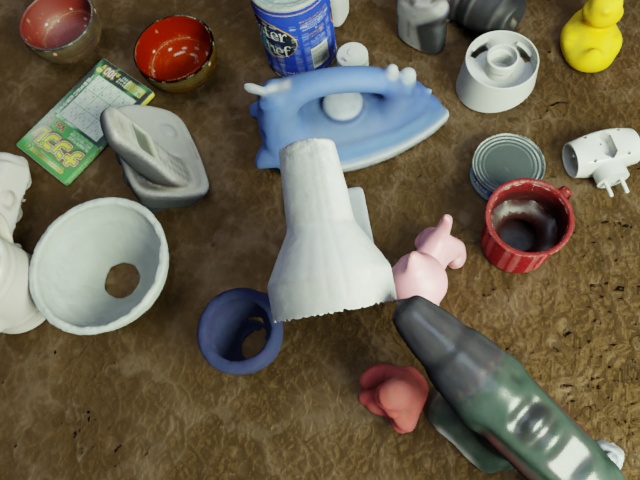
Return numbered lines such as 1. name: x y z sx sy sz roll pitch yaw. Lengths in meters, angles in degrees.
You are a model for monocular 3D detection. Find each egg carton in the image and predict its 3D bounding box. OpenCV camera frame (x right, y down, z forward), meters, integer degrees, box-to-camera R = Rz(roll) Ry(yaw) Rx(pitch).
1. egg carton: -0.440 -0.045 0.745 0.107 0.069 0.150 1 69 7

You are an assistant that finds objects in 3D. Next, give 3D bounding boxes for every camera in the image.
1. camera: 0.193 -0.318 0.761 0.136 0.101 0.143 40 78 19

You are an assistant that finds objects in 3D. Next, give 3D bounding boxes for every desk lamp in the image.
1. desk lamp: 0.006 0.002 0.599 0.118 0.214 0.203 -11 68 3

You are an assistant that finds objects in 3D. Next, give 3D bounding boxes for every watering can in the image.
1. watering can: -0.386 0.044 0.638 0.101 0.194 0.172 -24 68 -3

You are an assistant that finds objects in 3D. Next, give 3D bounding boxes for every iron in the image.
1. iron: 0.035 -0.167 0.700 0.258 0.141 0.118 -10 68 2

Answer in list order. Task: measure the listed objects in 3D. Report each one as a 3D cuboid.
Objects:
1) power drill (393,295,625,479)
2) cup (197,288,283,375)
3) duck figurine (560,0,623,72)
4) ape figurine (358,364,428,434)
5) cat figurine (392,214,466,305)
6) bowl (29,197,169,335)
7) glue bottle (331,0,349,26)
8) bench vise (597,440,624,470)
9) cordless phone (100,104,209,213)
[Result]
1. power drill: 0.155 0.157 0.526 0.229 0.208 0.076 41 79 19
2. cup: -0.070 0.099 0.635 0.118 0.095 0.091 -41 70 -9
3. duck figurine: 0.357 -0.277 0.735 0.077 0.086 0.104 11 71 11
4. ape figurine: 0.078 0.161 0.596 0.076 0.092 0.077 -20 68 -1
5. cat figurine: 0.116 0.030 0.628 0.067 0.118 0.128 26 74 15
6. bowl: -0.252 0.037 0.690 0.167 0.075 0.167 -2 69 6
7. glue bottle: -0.005 -0.362 0.762 0.078 0.173 0.037 21 73 14
8. bench vise: 0.212 0.271 0.470 0.121 0.220 0.207 0 69 7
9. cordless phone: -0.213 -0.125 0.688 0.094 0.185 0.147 -27 68 -4
